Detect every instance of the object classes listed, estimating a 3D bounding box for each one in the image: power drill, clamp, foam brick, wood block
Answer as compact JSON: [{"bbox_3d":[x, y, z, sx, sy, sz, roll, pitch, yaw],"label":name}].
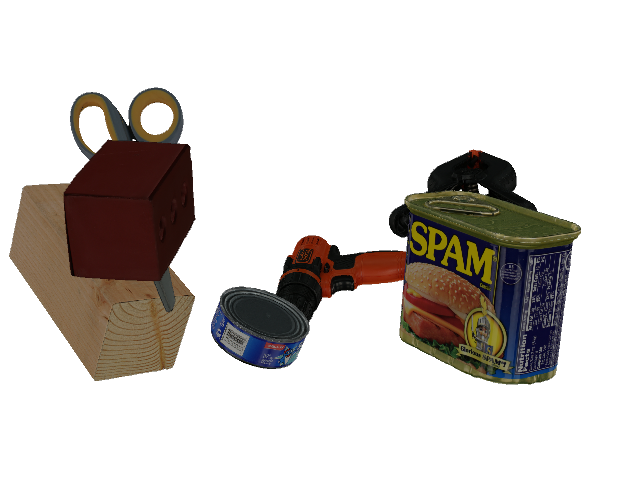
[{"bbox_3d":[0.045,0.048,1.216,0.188,0.057,0.184,0,29,9],"label":"power drill"},{"bbox_3d":[0.139,-0.042,0.929,0.120,0.039,0.171,7,27,20],"label":"clamp"},{"bbox_3d":[-0.107,-0.019,0.606,0.051,0.053,0.078,5,29,8],"label":"foam brick"},{"bbox_3d":[-0.221,0.034,1.055,0.090,0.091,0.206,-5,36,-40],"label":"wood block"}]

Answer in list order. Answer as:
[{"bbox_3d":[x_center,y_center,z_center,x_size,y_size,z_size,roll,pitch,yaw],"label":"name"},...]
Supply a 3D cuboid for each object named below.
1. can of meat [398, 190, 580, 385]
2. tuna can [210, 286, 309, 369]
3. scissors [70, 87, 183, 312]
[{"bbox_3d":[0.089,0.024,0.591,0.057,0.084,0.102,-7,19,-34],"label":"can of meat"},{"bbox_3d":[-0.055,0.079,0.968,0.086,0.034,0.086,19,23,-9],"label":"tuna can"},{"bbox_3d":[-0.123,-0.045,0.816,0.096,0.202,0.016,-28,-24,-17],"label":"scissors"}]
